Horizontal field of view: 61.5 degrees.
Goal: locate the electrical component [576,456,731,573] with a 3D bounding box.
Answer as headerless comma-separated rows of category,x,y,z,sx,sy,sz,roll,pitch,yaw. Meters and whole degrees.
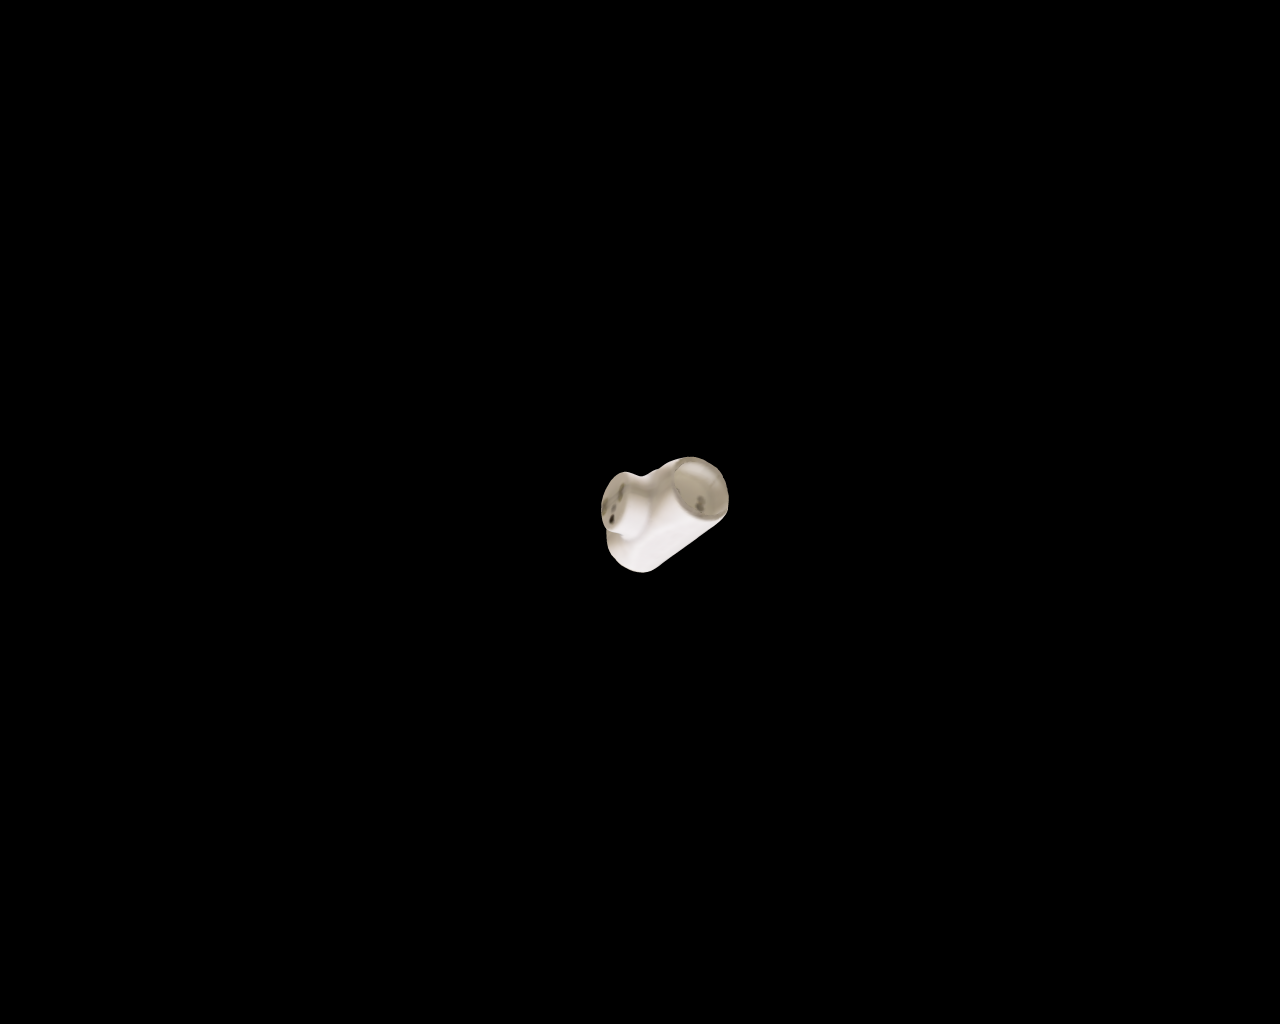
electrical component,0.001,-0.003,0.650,0.079,0.044,0.077,18,-35,-27
